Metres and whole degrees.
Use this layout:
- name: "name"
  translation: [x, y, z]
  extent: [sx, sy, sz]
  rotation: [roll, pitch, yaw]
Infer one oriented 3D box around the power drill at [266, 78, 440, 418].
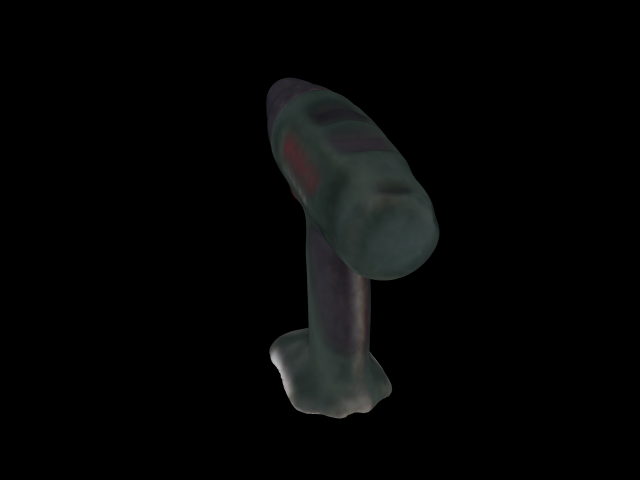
- name: "power drill"
  translation: [0.004, 0.001, 0.400]
  extent: [0.076, 0.208, 0.229]
  rotation: [-7, 21, -18]
